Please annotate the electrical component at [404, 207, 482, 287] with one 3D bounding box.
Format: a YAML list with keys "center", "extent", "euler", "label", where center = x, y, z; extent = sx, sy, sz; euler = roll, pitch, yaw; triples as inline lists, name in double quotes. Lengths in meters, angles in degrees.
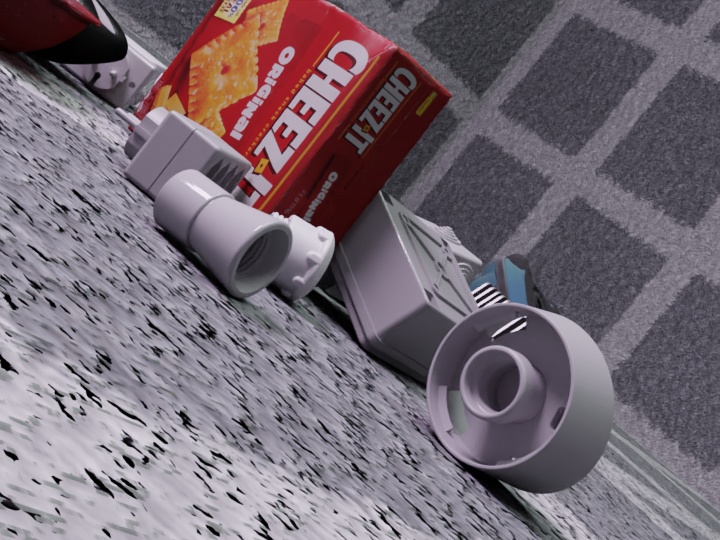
- center: [0.048, 0.005, 0.914]
  extent: [0.048, 0.099, 0.100]
  euler: [21, 14, -36]
  label: "electrical component"

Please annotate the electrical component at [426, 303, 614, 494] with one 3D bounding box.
- center: [0.087, 0.068, 0.586]
  extent: [0.064, 0.099, 0.099]
  euler: [25, 13, -49]
  label: "electrical component"

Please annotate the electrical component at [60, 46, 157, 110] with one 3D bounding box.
- center: [-0.210, -0.170, 0.893]
  extent: [0.066, 0.047, 0.076]
  euler: [38, 4, -13]
  label: "electrical component"

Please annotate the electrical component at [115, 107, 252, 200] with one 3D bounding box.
- center: [-0.116, -0.073, 0.651]
  extent: [0.076, 0.047, 0.083]
  euler: [39, 4, 6]
  label: "electrical component"

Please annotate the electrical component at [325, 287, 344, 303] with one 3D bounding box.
- center: [0.000, 0.000, 0.845]
  extent: [0.096, 0.061, 0.062]
  euler: [27, 10, -34]
  label: "electrical component"

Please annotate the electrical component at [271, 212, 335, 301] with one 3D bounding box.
- center: [-0.049, -0.014, 0.640]
  extent: [0.062, 0.048, 0.048]
  euler: [31, 5, -11]
  label: "electrical component"

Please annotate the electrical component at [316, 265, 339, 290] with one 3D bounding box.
- center: [-0.028, -0.003, 0.767]
  extent: [0.061, 0.035, 0.035]
  euler: [39, 3, -45]
  label: "electrical component"

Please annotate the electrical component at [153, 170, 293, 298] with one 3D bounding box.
- center: [-0.072, -0.021, 0.538]
  extent: [0.065, 0.044, 0.044]
  euler: [36, 2, 25]
  label: "electrical component"

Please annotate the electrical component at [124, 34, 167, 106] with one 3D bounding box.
- center: [-0.229, -0.194, 0.979]
  extent: [0.100, 0.048, 0.099]
  euler: [39, 4, -6]
  label: "electrical component"

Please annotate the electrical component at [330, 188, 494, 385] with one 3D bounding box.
- center: [0.034, 0.014, 0.741]
  extent: [0.109, 0.056, 0.108]
  euler: [34, 27, -50]
  label: "electrical component"
